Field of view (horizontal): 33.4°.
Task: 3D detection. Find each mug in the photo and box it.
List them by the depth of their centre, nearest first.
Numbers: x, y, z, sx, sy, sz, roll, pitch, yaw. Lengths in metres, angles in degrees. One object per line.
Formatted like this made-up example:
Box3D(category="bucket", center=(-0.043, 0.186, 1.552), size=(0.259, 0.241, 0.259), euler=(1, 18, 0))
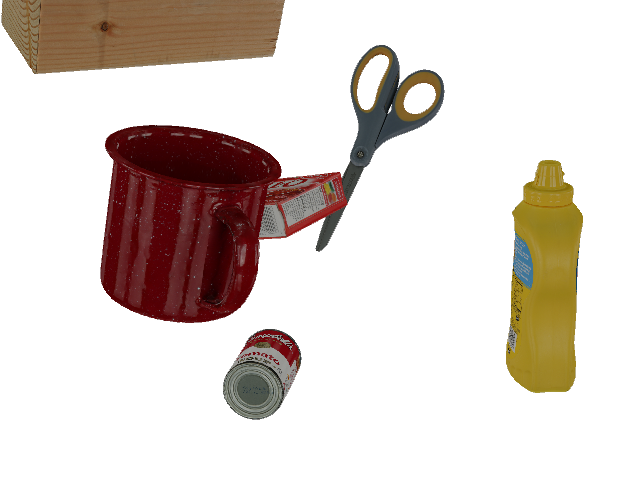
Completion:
Box3D(category="mug", center=(-0.066, -0.004, 0.564), size=(0.093, 0.081, 0.117), euler=(-5, 27, -37))

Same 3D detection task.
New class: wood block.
Box3D(category="wood block", center=(-0.139, -0.199, 0.855), size=(0.205, 0.091, 0.090), euler=(-10, 42, -30))

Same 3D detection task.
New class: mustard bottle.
Box3D(category="mustard bottle", center=(0.191, 0.026, 0.912), size=(0.058, 0.192, 0.096), euler=(-1, 18, 2))

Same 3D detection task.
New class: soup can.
Box3D(category="soup can", center=(-0.064, 0.146, 1.172), size=(0.068, 0.068, 0.102), euler=(0, 15, 10))

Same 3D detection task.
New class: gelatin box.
Box3D(category="gelatin box", center=(-0.037, -0.026, 0.803), size=(0.089, 0.030, 0.073), euler=(-2, 18, 43))

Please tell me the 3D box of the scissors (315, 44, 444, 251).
Box3D(category="scissors", center=(0.057, -0.082, 0.978), size=(0.096, 0.202, 0.016), euler=(7, -11, 10))
